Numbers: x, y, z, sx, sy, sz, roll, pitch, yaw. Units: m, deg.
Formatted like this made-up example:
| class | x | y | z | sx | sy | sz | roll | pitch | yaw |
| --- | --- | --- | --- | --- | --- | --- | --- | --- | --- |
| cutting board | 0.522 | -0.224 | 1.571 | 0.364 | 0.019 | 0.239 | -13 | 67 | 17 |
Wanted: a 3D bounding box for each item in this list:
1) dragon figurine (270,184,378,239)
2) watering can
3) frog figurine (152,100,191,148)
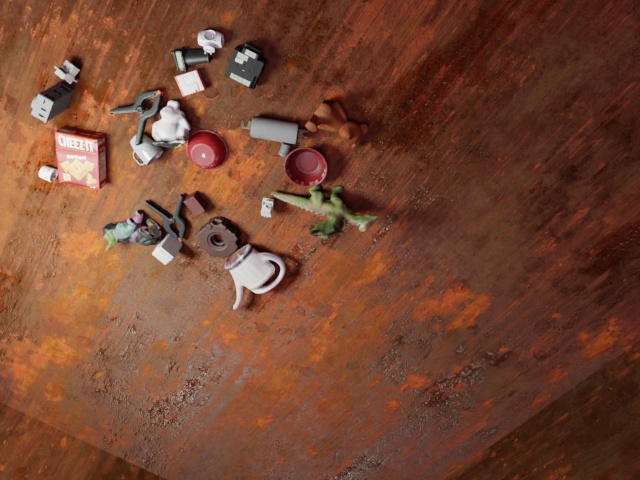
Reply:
| class | x | y | z | sx | sy | sz | roll | pitch | yaw |
| --- | --- | --- | --- | --- | --- | --- | --- | --- | --- |
| dragon figurine | 0.006 | -0.095 | 1.897 | 0.410 | 0.248 | 0.119 | 3 | 126 | 2 |
| watering can | -0.305 | 0.150 | 2.143 | 0.344 | 0.106 | 0.222 | -37 | 110 | 23 |
| frog figurine | -0.538 | -0.418 | 1.861 | 0.137 | 0.122 | 0.160 | -5 | 84 | 15 |
